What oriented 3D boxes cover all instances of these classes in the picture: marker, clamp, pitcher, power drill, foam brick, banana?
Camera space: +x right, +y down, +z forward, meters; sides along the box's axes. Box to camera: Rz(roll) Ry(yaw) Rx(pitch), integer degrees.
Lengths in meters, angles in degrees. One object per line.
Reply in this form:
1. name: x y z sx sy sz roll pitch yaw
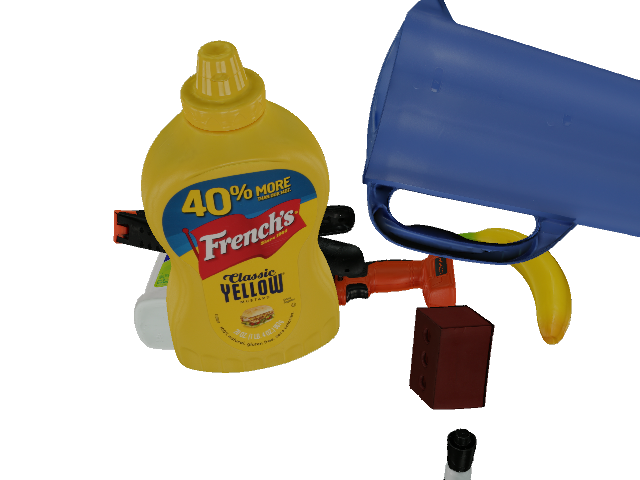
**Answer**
1. marker: 0.090 0.171 0.710 0.020 0.121 0.020 0 36 0
2. clamp: -0.063 -0.004 0.868 0.210 0.036 0.164 1 13 -8
3. pitcher: 0.154 -0.068 0.787 0.243 0.149 0.145 15 45 0
4. power drill: 0.062 0.059 1.239 0.187 0.057 0.184 1 28 5
5. foam brick: 0.112 0.101 0.924 0.051 0.078 0.053 -3 17 -20
6. banana: 0.216 0.037 1.110 0.069 0.037 0.198 -32 38 -3

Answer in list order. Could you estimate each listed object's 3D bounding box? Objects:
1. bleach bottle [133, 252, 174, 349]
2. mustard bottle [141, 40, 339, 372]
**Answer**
1. bleach bottle: -0.128 0.011 1.145 0.102 0.068 0.250 -1 36 3
2. mustard bottle: -0.042 -0.016 0.557 0.096 0.192 0.058 -9 40 -6
